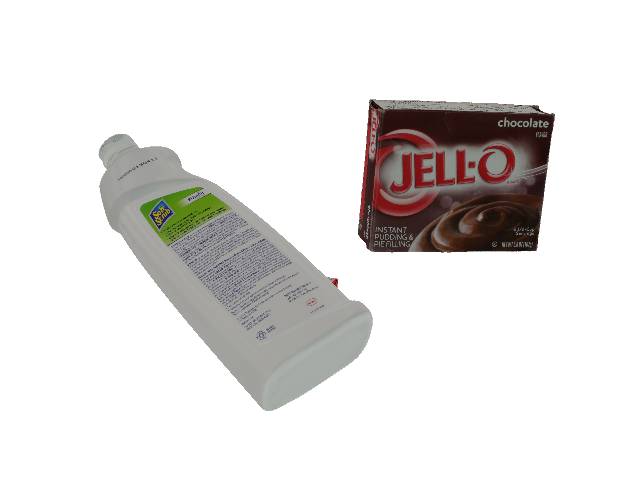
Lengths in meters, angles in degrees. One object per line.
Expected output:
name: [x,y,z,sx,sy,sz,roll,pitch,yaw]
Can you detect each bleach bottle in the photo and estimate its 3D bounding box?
bleach bottle: [-0.079,0.005,0.792,0.102,0.251,0.068,-29,-29,-27]

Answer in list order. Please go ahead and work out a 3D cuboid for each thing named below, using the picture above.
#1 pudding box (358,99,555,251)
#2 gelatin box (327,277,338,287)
pudding box: [0.083,-0.040,0.666,0.113,0.090,0.039,-1,20,-12]
gelatin box: [-0.030,0.068,1.009,0.089,0.073,0.030,7,17,15]
